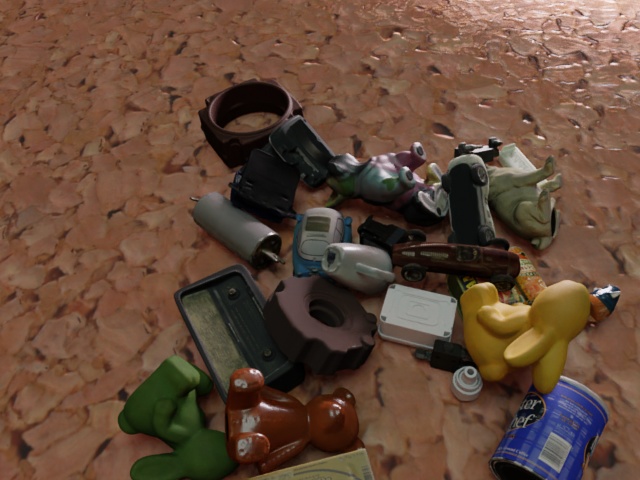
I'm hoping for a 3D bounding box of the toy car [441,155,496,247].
[{"bbox_3d":[0.264,-0.052,0.949,0.074,0.056,0.201,-14,72,39],"label":"toy car"}]

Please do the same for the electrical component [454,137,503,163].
[{"bbox_3d":[0.315,-0.179,1.074,0.102,0.045,0.078,-11,24,-18],"label":"electrical component"}]

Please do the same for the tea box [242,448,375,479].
[{"bbox_3d":[-0.013,0.331,0.682,0.170,0.098,0.068,-14,51,-4],"label":"tea box"}]

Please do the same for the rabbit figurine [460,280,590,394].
[{"bbox_3d":[0.281,0.116,0.728,0.122,0.173,0.162,41,42,-14],"label":"rabbit figurine"}]

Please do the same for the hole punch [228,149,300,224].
[{"bbox_3d":[-0.111,-0.092,1.021,0.142,0.092,0.116,27,57,-21],"label":"hole punch"}]

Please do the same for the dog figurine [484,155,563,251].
[{"bbox_3d":[0.332,-0.066,0.986,0.191,0.121,0.172,-1,59,34],"label":"dog figurine"}]

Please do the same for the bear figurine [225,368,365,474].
[{"bbox_3d":[-0.026,0.242,0.715,0.196,0.131,0.120,2,57,-14],"label":"bear figurine"}]

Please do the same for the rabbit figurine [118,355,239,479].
[{"bbox_3d":[-0.191,0.269,0.743,0.170,0.121,0.159,43,68,16],"label":"rabbit figurine"}]

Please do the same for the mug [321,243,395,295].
[{"bbox_3d":[0.062,0.047,0.876,0.110,0.107,0.080,27,99,52],"label":"mug"}]

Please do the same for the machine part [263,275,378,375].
[{"bbox_3d":[0.003,0.124,0.825,0.179,0.056,0.179,20,30,-12],"label":"machine part"}]

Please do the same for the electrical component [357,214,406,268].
[{"bbox_3d":[0.125,0.013,0.942,0.119,0.074,0.048,31,59,24],"label":"electrical component"}]

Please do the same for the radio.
[{"bbox_3d":[-0.128,0.152,0.852,0.131,0.073,0.230,-27,55,-15],"label":"radio"}]

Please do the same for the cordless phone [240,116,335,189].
[{"bbox_3d":[-0.066,-0.147,1.091,0.184,0.089,0.146,-41,98,7],"label":"cordless phone"}]

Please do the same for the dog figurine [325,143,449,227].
[{"bbox_3d":[0.114,-0.094,1.018,0.219,0.191,0.108,-10,44,44],"label":"dog figurine"}]

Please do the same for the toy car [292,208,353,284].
[{"bbox_3d":[-0.002,-0.003,0.949,0.109,0.102,0.162,5,50,11],"label":"toy car"}]

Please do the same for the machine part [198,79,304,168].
[{"bbox_3d":[-0.149,-0.261,1.182,0.201,0.087,0.201,-29,54,-15],"label":"machine part"}]

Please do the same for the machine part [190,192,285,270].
[{"bbox_3d":[-0.154,-0.019,0.993,0.243,0.079,0.079,33,61,29],"label":"machine part"}]

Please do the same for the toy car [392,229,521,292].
[{"bbox_3d":[0.217,0.028,0.858,0.202,0.053,0.089,8,53,5],"label":"toy car"}]

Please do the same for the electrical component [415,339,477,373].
[{"bbox_3d":[0.190,0.174,0.810,0.094,0.063,0.021,11,54,16],"label":"electrical component"}]

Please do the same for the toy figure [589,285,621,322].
[{"bbox_3d":[0.400,0.113,0.842,0.154,0.057,0.064,-17,29,-5],"label":"toy figure"}]
